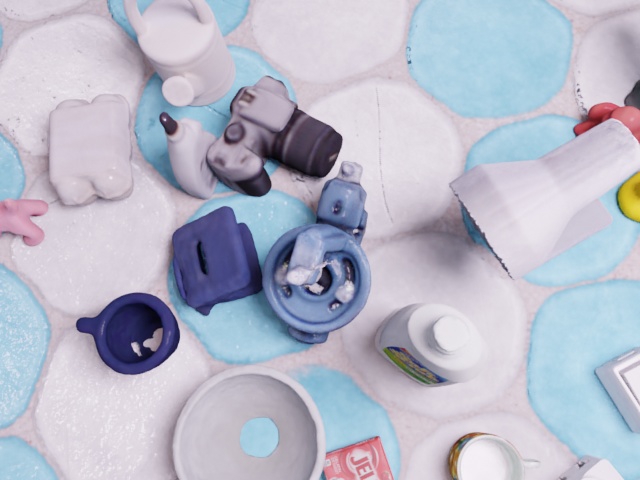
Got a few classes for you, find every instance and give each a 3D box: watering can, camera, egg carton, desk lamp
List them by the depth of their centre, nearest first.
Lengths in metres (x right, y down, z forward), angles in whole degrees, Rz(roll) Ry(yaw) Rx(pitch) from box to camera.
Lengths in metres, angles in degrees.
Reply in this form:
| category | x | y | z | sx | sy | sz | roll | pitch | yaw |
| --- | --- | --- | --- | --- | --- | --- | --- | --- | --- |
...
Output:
| category | x | y | z | sx | sy | sz | roll | pitch | yaw |
| --- | --- | --- | --- | --- | --- | --- | --- | --- | --- |
| desk lamp | 0.238 | -0.040 | 0.618 | 0.203 | 0.213 | 0.118 | -30 | 75 | -3 |
| watering can | -0.172 | -0.250 | 0.714 | 0.101 | 0.194 | 0.172 | -28 | 75 | -3 |
| camera | -0.051 | -0.123 | 0.720 | 0.136 | 0.101 | 0.143 | 27 | 79 | 11 |
| egg carton | -0.298 | -0.119 | 0.755 | 0.107 | 0.069 | 0.150 | -9 | 75 | 2 |

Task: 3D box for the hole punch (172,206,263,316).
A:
| category | x | y | z | sx | sy | sz | roll | pitch | yaw |
| --- | --- | --- | --- | --- | --- | --- | --- | --- | --- |
| hole punch | -0.130 | 0.026 | 0.693 | 0.101 | 0.091 | 0.108 | -17 | 75 | 0 |

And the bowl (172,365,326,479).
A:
| category | x | y | z | sx | sy | sz | roll | pitch | yaw |
| --- | --- | --- | --- | --- | --- | --- | --- | --- | --- |
| bowl | -0.073 | 0.227 | 0.645 | 0.167 | 0.075 | 0.167 | -1 | 75 | 4 |

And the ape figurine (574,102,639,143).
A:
| category | x | y | z | sx | sy | sz | roll | pitch | yaw |
| --- | --- | --- | --- | --- | --- | --- | --- | --- | --- |
| ape figurine | 0.359 | -0.135 | 0.695 | 0.076 | 0.092 | 0.078 | 16 | 77 | 9 |

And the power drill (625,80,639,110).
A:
| category | x | y | z | sx | sy | sz | roll | pitch | yaw |
| --- | --- | --- | --- | --- | --- | --- | --- | --- | --- |
| power drill | 0.436 | -0.177 | 0.640 | 0.075 | 0.208 | 0.229 | -19 | 75 | 0 |

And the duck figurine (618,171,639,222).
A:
| category | x | y | z | sx | sy | sz | roll | pitch | yaw |
| --- | --- | --- | --- | --- | --- | --- | --- | --- | --- |
| duck figurine | 0.420 | -0.063 | 0.675 | 0.104 | 0.086 | 0.077 | -8 | 75 | 3 |

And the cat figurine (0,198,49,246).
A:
| category | x | y | z | sx | sy | sz | roll | pitch | yaw |
| --- | --- | --- | --- | --- | --- | --- | --- | --- | --- |
| cat figurine | -0.430 | -0.034 | 0.718 | 0.127 | 0.118 | 0.067 | -6 | 75 | 3 |

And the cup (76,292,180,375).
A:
| category | x | y | z | sx | sy | sz | roll | pitch | yaw |
| --- | --- | --- | --- | --- | --- | --- | --- | --- | --- |
| cup | -0.216 | 0.112 | 0.676 | 0.117 | 0.095 | 0.092 | 6 | 76 | 6 |

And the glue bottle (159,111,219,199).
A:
| category | x | y | z | sx | sy | sz | roll | pitch | yaw |
| --- | --- | --- | --- | --- | --- | --- | --- | --- | --- |
| glue bottle | -0.158 | -0.110 | 0.688 | 0.037 | 0.173 | 0.078 | 15 | 77 | 9 |

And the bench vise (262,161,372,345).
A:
| category | x | y | z | sx | sy | sz | roll | pitch | yaw |
| --- | --- | --- | --- | --- | --- | --- | --- | --- | --- |
| bench vise | -0.006 | 0.002 | 0.623 | 0.121 | 0.220 | 0.207 | -2 | 75 | 4 |
